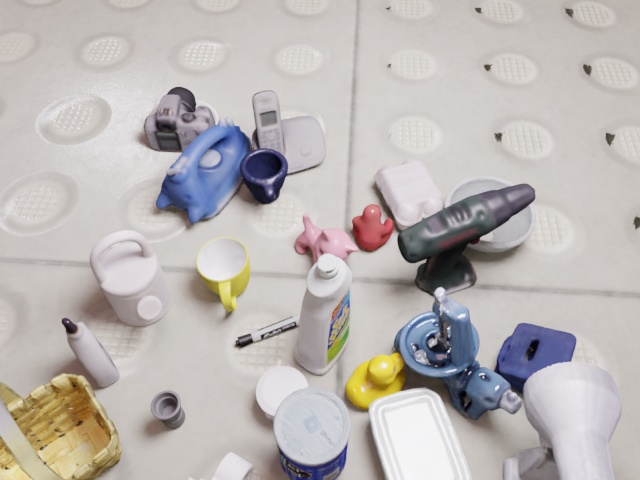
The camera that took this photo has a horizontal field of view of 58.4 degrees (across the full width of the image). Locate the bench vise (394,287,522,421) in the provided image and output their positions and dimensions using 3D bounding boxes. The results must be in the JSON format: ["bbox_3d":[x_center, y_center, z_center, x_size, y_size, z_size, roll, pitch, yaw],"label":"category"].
[{"bbox_3d":[0.213,0.159,0.846,0.207,0.220,0.122,22,58,15],"label":"bench vise"}]

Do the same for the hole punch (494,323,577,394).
[{"bbox_3d":[0.337,0.188,0.905,0.101,0.091,0.109,26,59,17],"label":"hole punch"}]

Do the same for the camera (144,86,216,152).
[{"bbox_3d":[-0.290,-0.267,1.216,0.143,0.101,0.137,1,55,1],"label":"camera"}]

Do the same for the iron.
[{"bbox_3d":[-0.214,-0.162,1.117,0.118,0.141,0.259,23,58,15],"label":"iron"}]

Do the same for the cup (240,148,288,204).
[{"bbox_3d":[-0.102,-0.105,1.107,0.092,0.095,0.117,-12,56,-8],"label":"cup"}]

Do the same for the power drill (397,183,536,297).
[{"bbox_3d":[0.235,0.004,0.962,0.230,0.208,0.075,-19,57,-13],"label":"power drill"}]

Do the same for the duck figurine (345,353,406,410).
[{"bbox_3d":[0.089,0.212,0.890,0.105,0.086,0.077,-26,59,-17],"label":"duck figurine"}]

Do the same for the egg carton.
[{"bbox_3d":[0.174,-0.090,1.113,0.107,0.069,0.150,-17,57,-11],"label":"egg carton"}]

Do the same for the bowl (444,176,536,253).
[{"bbox_3d":[0.310,-0.036,1.072,0.167,0.075,0.167,0,55,0],"label":"bowl"}]

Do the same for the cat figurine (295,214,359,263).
[{"bbox_3d":[0.009,0.004,1.017,0.067,0.118,0.127,-33,61,-21],"label":"cat figurine"}]

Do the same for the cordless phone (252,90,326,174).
[{"bbox_3d":[-0.064,-0.221,1.133,0.148,0.185,0.094,-18,57,-12],"label":"cordless phone"}]

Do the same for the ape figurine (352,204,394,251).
[{"bbox_3d":[0.096,-0.031,1.057,0.077,0.092,0.076,21,57,14],"label":"ape figurine"}]

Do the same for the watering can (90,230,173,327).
[{"bbox_3d":[-0.304,0.058,0.930,0.172,0.194,0.101,29,60,19],"label":"watering can"}]

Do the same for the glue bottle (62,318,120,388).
[{"bbox_3d":[-0.356,0.161,0.871,0.037,0.173,0.078,-31,60,-20],"label":"glue bottle"}]

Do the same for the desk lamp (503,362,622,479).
[{"bbox_3d":[0.322,0.293,0.756,0.118,0.214,0.203,8,55,6],"label":"desk lamp"}]
